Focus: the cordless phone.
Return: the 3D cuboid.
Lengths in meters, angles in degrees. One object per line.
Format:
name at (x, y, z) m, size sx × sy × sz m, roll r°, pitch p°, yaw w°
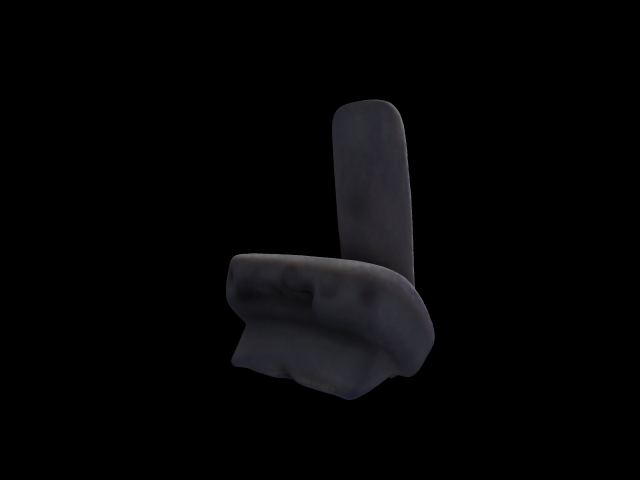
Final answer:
cordless phone at (0.004, 0.001, 0.400) m, size 0.147 × 0.185 × 0.094 m, roll 3°, pitch 5°, yaw 32°
